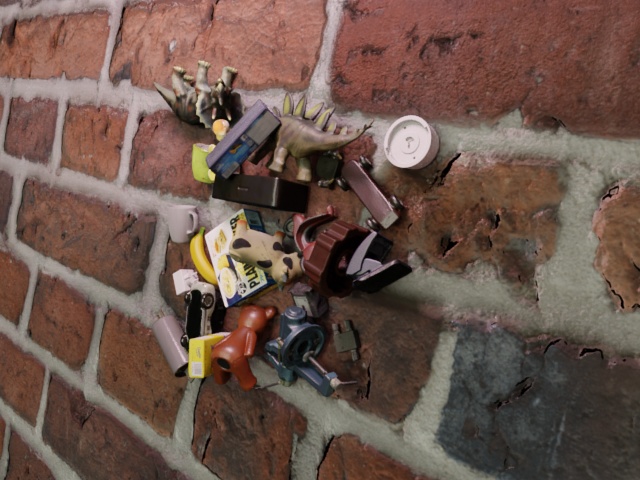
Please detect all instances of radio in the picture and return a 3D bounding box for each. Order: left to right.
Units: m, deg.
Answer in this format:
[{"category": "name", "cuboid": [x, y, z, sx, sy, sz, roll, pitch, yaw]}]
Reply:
[{"category": "radio", "cuboid": [-0.147, -0.118, 1.336, 0.230, 0.131, 0.073, 12, 93, 38]}]

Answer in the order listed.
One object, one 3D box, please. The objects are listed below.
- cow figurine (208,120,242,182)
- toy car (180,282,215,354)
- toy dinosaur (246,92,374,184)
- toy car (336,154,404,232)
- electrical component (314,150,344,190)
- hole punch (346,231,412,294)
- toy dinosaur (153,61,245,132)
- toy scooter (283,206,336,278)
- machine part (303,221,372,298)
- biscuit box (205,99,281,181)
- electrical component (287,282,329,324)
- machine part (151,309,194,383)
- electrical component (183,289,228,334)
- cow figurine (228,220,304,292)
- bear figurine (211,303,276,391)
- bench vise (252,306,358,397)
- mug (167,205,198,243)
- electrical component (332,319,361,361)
[{"category": "cow figurine", "cuboid": [-0.244, -0.235, 1.433, 0.068, 0.098, 0.167, 12, 106, 28]}, {"category": "toy car", "cuboid": [-0.319, 0.211, 1.415, 0.074, 0.056, 0.201, 5, 91, 30]}, {"category": "toy dinosaur", "cuboid": [-0.051, -0.243, 1.269, 0.472, 0.105, 0.198, 23, 98, 47]}, {"category": "toy car", "cuboid": [0.111, -0.102, 1.188, 0.089, 0.053, 0.202, -44, 58, 14]}, {"category": "electrical component", "cuboid": [0.022, -0.171, 1.267, 0.078, 0.045, 0.102, 30, 104, 34]}, {"category": "hole punch", "cuboid": [0.114, 0.050, 1.128, 0.116, 0.142, 0.092, -33, 68, 15]}, {"category": "toy dinosaur", "cuboid": [-0.352, -0.394, 1.534, 0.405, 0.131, 0.192, 2, 86, 43]}, {"category": "toy scooter", "cuboid": [-0.003, -0.004, 1.255, 0.135, 0.075, 0.184, -37, 65, 20]}, {"category": "machine part", "cuboid": [0.045, 0.042, 1.156, 0.056, 0.179, 0.179, 31, 104, 38]}, {"category": "biscuit box", "cuboid": [-0.186, -0.236, 1.279, 0.202, 0.059, 0.063, -43, 40, 12]}, {"category": "electrical component", "cuboid": [-0.022, 0.159, 1.263, 0.075, 0.048, 0.119, -10, 110, 39]}, {"category": "machine part", "cuboid": [-0.415, 0.302, 1.535, 0.079, 0.079, 0.243, -49, 61, 23]}, {"category": "electrical component", "cuboid": [-0.321, 0.188, 1.487, 0.134, 0.058, 0.114, 19, 96, 36]}, {"category": "cow figurine", "cuboid": [-0.125, 0.042, 1.289, 0.085, 0.195, 0.127, 119, 168, -57]}, {"category": "bear figurine", "cuboid": [-0.184, 0.254, 1.333, 0.120, 0.196, 0.131, 3, 122, 26]}, {"category": "bench vise", "cuboid": [-0.038, 0.278, 1.215, 0.241, 0.129, 0.223, 34, 116, 42]}, {"category": "mug", "cuboid": [-0.390, -0.044, 1.553, 0.110, 0.081, 0.107, 10, 103, 33]}, {"category": "electrical component", "cuboid": [0.059, 0.230, 1.216, 0.063, 0.021, 0.094, -24, 72, 33]}]
